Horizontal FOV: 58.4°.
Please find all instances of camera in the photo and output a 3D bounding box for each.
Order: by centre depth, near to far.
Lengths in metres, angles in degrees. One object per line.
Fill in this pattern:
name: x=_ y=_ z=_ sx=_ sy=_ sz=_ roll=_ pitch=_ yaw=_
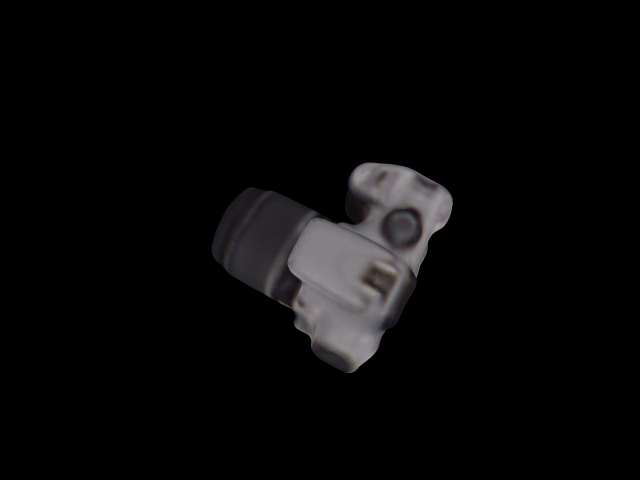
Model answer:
camera: x=0.004 y=0.001 z=0.400 sx=0.136 sy=0.101 sz=0.143 roll=27 pitch=76 yaw=7
